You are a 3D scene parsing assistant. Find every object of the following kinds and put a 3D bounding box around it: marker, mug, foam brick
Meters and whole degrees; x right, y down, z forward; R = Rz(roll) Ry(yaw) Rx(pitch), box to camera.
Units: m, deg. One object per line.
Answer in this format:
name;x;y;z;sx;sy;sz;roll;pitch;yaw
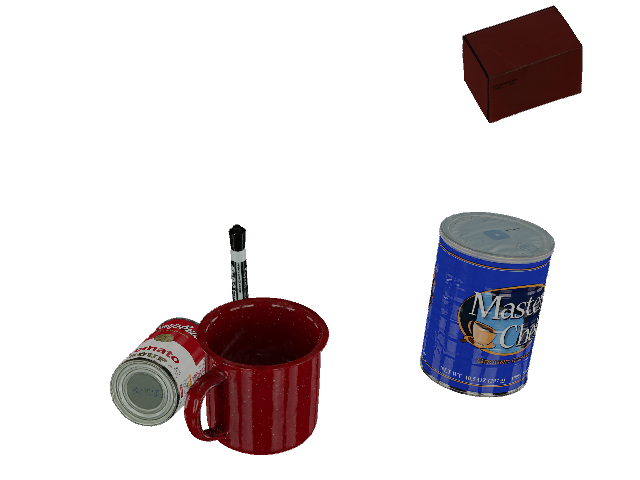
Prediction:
marker;-0.092;0.035;1.203;0.020;0.121;0.020;0;32;0
mug;-0.049;0.103;0.759;0.093;0.081;0.117;23;34;34
foam brick;0.155;-0.135;0.819;0.078;0.051;0.053;-18;-37;-4

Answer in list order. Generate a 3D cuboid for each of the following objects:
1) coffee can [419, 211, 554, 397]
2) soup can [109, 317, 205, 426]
coffee can;0.151;0.057;0.979;0.103;0.140;0.103;5;23;-2
soup can;-0.145;0.121;0.992;0.068;0.068;0.102;0;17;15
